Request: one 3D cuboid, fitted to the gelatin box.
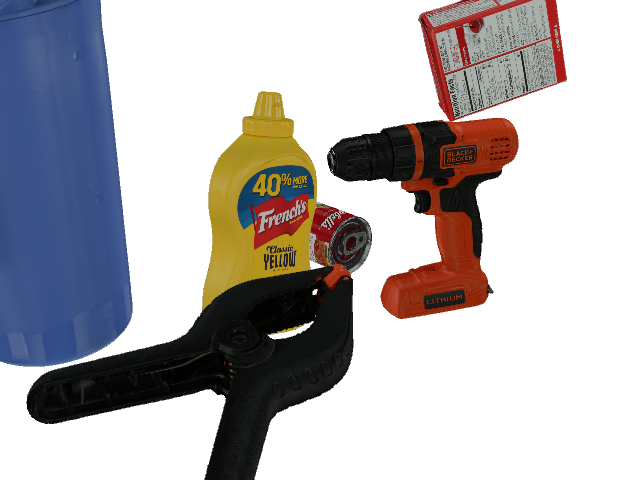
[{"bbox_3d":[0.118,-0.130,0.724,0.089,0.073,0.030,-19,37,1],"label":"gelatin box"}]

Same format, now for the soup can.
[{"bbox_3d":[0.000,-0.008,1.222,0.102,0.068,0.068,22,15,42],"label":"soup can"}]

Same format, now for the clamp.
[{"bbox_3d":[-0.034,0.066,0.496,0.171,0.039,0.120,-29,51,-33],"label":"clamp"}]

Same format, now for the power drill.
[{"bbox_3d":[0.096,-0.021,1.011,0.184,0.188,0.057,-8,27,-14],"label":"power drill"}]

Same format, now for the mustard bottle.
[{"bbox_3d":[-0.046,-0.022,0.855,0.096,0.192,0.058,-6,14,-40],"label":"mustard bottle"}]

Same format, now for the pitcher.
[{"bbox_3d":[-0.196,-0.040,0.675,0.149,0.243,0.145,-8,27,-8],"label":"pitcher"}]
